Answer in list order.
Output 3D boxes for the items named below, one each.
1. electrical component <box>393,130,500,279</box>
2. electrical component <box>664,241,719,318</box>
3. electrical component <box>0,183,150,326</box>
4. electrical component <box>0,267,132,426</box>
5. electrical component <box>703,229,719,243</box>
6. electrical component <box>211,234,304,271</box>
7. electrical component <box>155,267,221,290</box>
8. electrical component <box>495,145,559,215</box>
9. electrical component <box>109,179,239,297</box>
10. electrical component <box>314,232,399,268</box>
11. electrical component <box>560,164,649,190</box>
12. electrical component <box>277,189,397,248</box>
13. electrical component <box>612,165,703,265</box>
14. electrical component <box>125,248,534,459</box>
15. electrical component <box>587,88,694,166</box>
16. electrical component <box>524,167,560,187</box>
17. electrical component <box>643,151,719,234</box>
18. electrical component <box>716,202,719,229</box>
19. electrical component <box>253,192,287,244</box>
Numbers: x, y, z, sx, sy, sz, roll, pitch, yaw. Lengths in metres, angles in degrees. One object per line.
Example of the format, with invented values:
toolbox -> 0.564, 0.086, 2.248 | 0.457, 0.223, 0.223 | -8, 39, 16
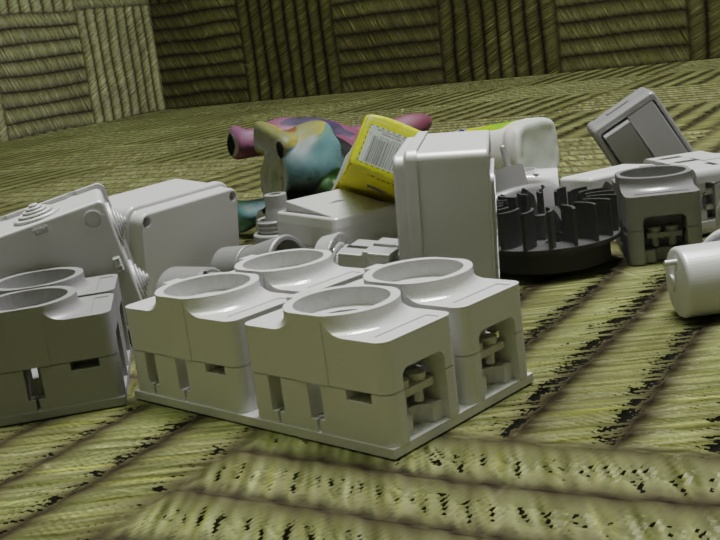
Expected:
electrical component -> 0.056, -0.027, 0.660 | 0.056, 0.108, 0.108 | -3, 13, 8
electrical component -> 0.207, 0.003, 0.597 | 0.078, 0.040, 0.040 | -8, 13, -2
electrical component -> -0.190, 0.003, 0.687 | 0.100, 0.099, 0.048 | -21, 19, -10
electrical component -> -0.228, 0.047, 0.602 | 0.186, 0.060, 0.105 | -9, 13, -8
electrical component -> 0.223, -0.008, 0.639 | 0.040, 0.040, 0.046 | -1, 9, 25
electrical component -> -0.075, -0.001, 0.777 | 0.065, 0.044, 0.044 | -4, 12, 37
electrical component -> -0.098, 0.018, 0.702 | 0.078, 0.040, 0.040 | 1, 15, 31
electrical component -> 0.114, -0.057, 0.831 | 0.077, 0.079, 0.043 | -15, -3, -30
electrical component -> -0.146, -0.021, 0.809 | 0.057, 0.078, 0.113 | 10, 20, 32
electrical component -> 0.000, 0.000, 0.719 | 0.055, 0.048, 0.066 | 5, 16, 19
electrical component -> 0.188, -0.056, 0.856 | 0.066, 0.047, 0.077 | -13, 11, -24
electrical component -> -0.010, -0.023, 0.789 | 0.062, 0.061, 0.096 | -16, 15, -33
electrical component -> 0.209, -0.042, 0.760 | 0.050, 0.055, 0.089 | -5, 13, 8
electrical component -> -0.022, 0.033, 0.547 | 0.186, 0.060, 0.105 | 5, 17, 43
electrical component -> 0.251, -0.102, 0.934 | 0.062, 0.096, 0.061 | -35, 8, 12
electrical component -> 0.136, -0.067, 0.939 | 0.077, 0.044, 0.079 | -5, 13, 12
electrical component -> 0.264, -0.061, 0.826 | 0.056, 0.050, 0.089 | -9, 13, -8
electrical component -> 0.276, -0.038, 0.728 | 0.055, 0.045, 0.045 | -15, 15, -32
electrical component -> -0.063, -0.029, 0.842 | 0.048, 0.062, 0.048 | -7, 13, 1
